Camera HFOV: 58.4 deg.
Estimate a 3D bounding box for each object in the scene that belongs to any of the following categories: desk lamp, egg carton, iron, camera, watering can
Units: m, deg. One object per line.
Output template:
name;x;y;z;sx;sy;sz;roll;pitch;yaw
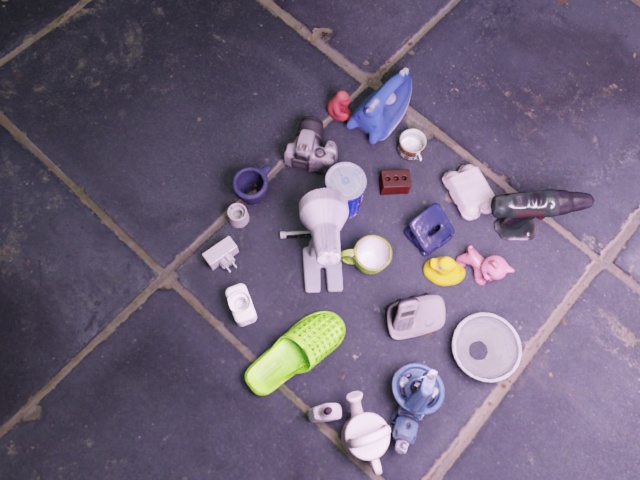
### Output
desk lamp;0.013;0.005;1.381;0.118;0.213;0.203;-3;71;-3
egg carton;0.396;-0.127;1.520;0.107;0.069;0.150;-24;74;-10
iron;0.186;-0.394;1.565;0.118;0.141;0.258;35;73;10
camera;-0.016;-0.261;1.531;0.143;0.101;0.137;12;71;2
watering can;0.098;0.422;1.250;0.101;0.194;0.172;-38;76;-14

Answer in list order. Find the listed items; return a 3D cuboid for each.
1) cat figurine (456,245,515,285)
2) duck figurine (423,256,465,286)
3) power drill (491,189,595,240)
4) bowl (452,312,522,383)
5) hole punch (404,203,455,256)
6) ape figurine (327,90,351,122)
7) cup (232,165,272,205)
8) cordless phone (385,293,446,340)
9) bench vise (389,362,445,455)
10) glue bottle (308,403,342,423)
cat figurine;0.414;0.059;1.431;0.127;0.118;0.067;42;74;11
duck figurine;0.318;0.071;1.439;0.104;0.086;0.077;13;71;2
power drill;0.530;-0.067;1.432;0.229;0.208;0.075;0;71;-2
bowl;0.394;0.263;1.382;0.167;0.075;0.167;1;71;-2
hole punch;0.286;-0.027;1.469;0.109;0.091;0.101;-36;76;-13
ape figurine;0.059;-0.377;1.579;0.076;0.092;0.078;22;71;5
cup;-0.169;-0.141;1.486;0.091;0.095;0.118;42;74;12
cordless phone;0.233;0.168;1.349;0.147;0.185;0.094;-15;72;-7
bench vise;0.222;0.364;1.262;0.121;0.220;0.207;2;71;-2
glue bottle;0.013;0.383;1.271;0.078;0.173;0.037;-8;71;-5
